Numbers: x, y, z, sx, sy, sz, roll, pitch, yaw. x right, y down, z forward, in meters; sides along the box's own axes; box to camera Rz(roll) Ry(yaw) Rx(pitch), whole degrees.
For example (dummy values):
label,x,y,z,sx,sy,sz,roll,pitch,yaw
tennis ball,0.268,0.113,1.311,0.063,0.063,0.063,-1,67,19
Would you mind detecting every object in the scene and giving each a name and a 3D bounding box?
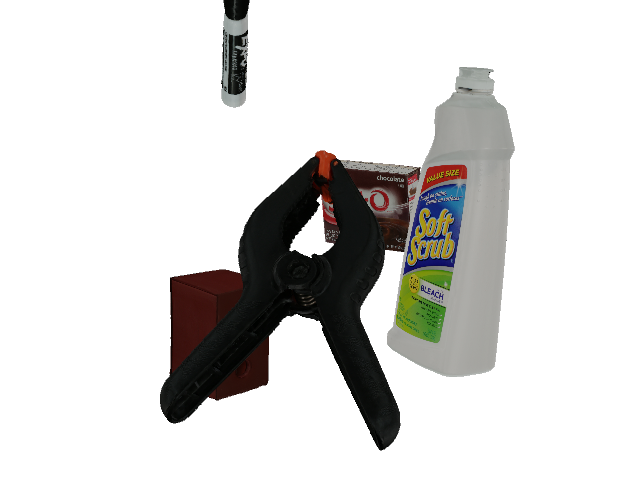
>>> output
label,x,y,z,sx,sy,sz,roll,pitch,yaw
marker,-0.061,-0.141,0.766,0.020,0.020,0.121,0,-32,-6
clamp,0.000,0.031,0.559,0.120,0.171,0.039,16,-27,10
pudding box,0.056,-0.039,1.174,0.114,0.090,0.039,6,24,29
foam brick,-0.071,0.064,0.753,0.051,0.078,0.052,12,17,43
bleach bottle,0.113,-0.019,0.896,0.067,0.251,0.103,-4,16,-31
